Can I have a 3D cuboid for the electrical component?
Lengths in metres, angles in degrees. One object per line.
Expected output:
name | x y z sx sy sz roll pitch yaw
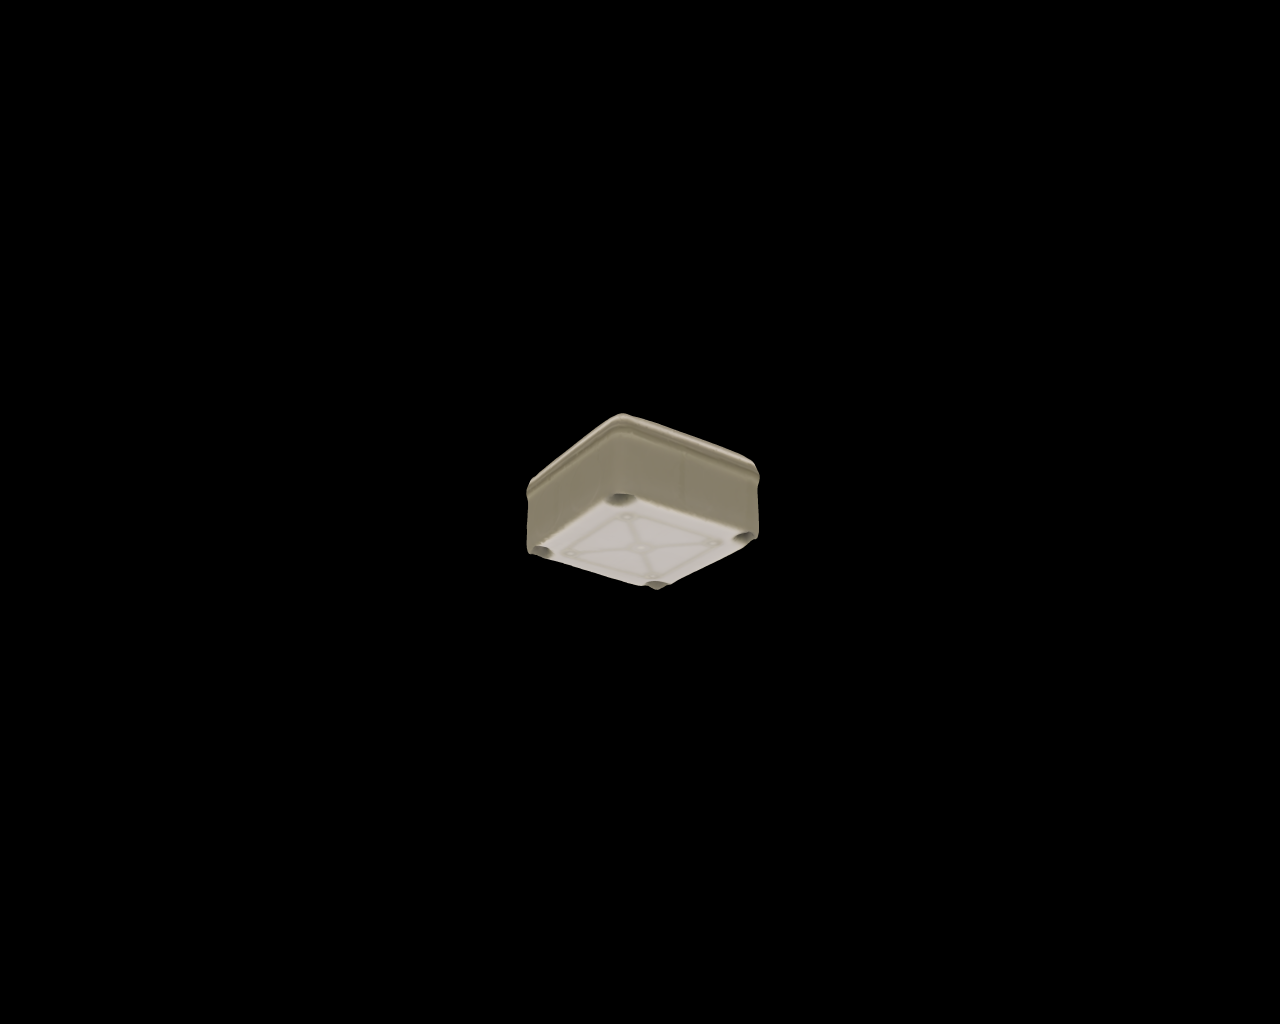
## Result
electrical component | 0.001 -0.003 0.650 0.109 0.056 0.108 18 -32 -31
